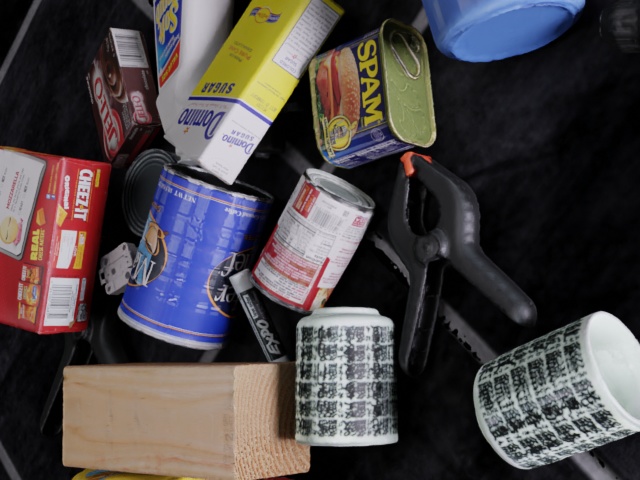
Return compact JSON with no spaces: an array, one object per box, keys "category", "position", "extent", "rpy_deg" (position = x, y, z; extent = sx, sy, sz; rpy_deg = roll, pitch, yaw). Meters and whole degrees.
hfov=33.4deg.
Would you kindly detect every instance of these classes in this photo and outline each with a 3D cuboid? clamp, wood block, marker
[{"category":"clamp","position":[0.086,0.017,0.812],"extent":[0.120,0.039,0.171],"rpy_deg":[-35,57,27]},{"category":"wood block","position":[-0.115,0.148,0.895],"extent":[0.207,0.090,0.090],"rpy_deg":[-5,83,39]},{"category":"clamp","position":[-0.237,0.100,1.083],"extent":[0.165,0.036,0.210],"rpy_deg":[-22,68,37]},{"category":"marker","position":[-0.043,0.082,0.901],"extent":[0.020,0.020,0.121],"rpy_deg":[-22,93,37]}]

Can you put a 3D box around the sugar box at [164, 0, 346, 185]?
[{"category":"sugar box","position":[-0.060,-0.141,0.917],"extent":[0.176,0.048,0.093],"rpy_deg":[-55,33,1]}]

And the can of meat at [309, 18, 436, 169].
[{"category":"can of meat","position":[0.040,-0.114,0.858],"extent":[0.084,0.057,0.102],"rpy_deg":[-16,73,42]}]

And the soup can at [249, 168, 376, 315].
[{"category":"soup can","position":[-0.006,0.001,0.874],"extent":[0.069,0.068,0.102],"rpy_deg":[40,109,37]}]

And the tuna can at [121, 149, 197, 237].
[{"category":"tuna can","position":[-0.152,-0.043,1.031],"extent":[0.086,0.033,0.086],"rpy_deg":[-7,80,40]}]

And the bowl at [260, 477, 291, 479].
[{"category":"bowl","position":[-0.016,0.270,0.855],"extent":[0.162,0.055,0.162],"rpy_deg":[-7,80,40]}]

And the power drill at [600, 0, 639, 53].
[{"category":"power drill","position":[0.253,-0.072,0.665],"extent":[0.185,0.057,0.187],"rpy_deg":[6,88,41]}]

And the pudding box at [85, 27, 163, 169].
[{"category":"pudding box","position":[-0.196,-0.140,1.063],"extent":[0.090,0.039,0.113],"rpy_deg":[-43,55,51]}]

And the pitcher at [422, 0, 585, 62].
[{"category":"pitcher","position":[0.121,-0.261,0.771],"extent":[0.149,0.144,0.243],"rpy_deg":[-28,70,49]}]

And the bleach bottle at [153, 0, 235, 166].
[{"category":"bleach bottle","position":[-0.116,-0.197,0.997],"extent":[0.103,0.067,0.251],"rpy_deg":[-12,78,56]}]

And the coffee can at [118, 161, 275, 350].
[{"category":"coffee can","position":[-0.109,0.013,0.940],"extent":[0.103,0.102,0.140],"rpy_deg":[25,101,40]}]

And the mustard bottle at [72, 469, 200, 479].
[{"category":"mustard bottle","position":[-0.167,0.233,0.965],"extent":[0.192,0.096,0.058],"rpy_deg":[-7,82,40]}]

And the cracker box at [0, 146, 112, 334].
[{"category":"cracker box","position":[-0.308,-0.009,1.040],"extent":[0.214,0.072,0.164],"rpy_deg":[10,93,34]}]
